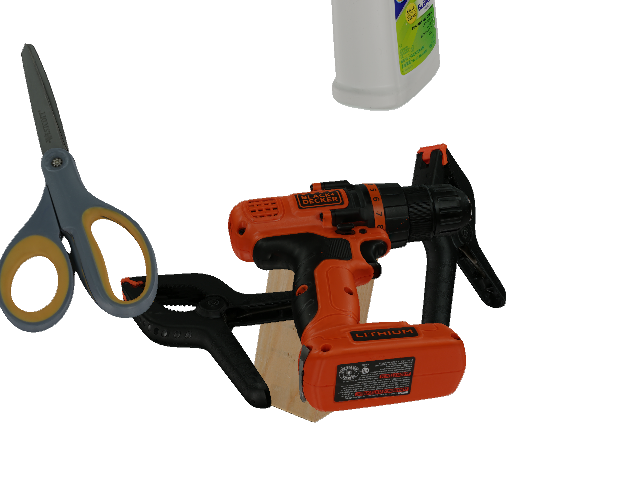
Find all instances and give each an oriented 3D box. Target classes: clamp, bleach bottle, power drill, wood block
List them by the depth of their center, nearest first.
[{"bbox_3d":[0.038,0.028,0.741,0.184,0.057,0.188,-7,39,-9],"label":"power drill"},{"bbox_3d":[0.042,-0.232,0.808,0.068,0.251,0.102,13,38,29],"label":"bleach bottle"},{"bbox_3d":[0.111,0.003,0.954,0.039,0.171,0.120,-12,14,36],"label":"clamp"},{"bbox_3d":[-0.086,0.067,0.968,0.210,0.036,0.164,19,37,29],"label":"clamp"},{"bbox_3d":[-0.006,0.079,1.174,0.090,0.206,0.090,17,17,25],"label":"wood block"}]

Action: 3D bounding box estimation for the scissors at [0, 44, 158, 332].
[{"bbox_3d":[-0.164,-0.028,0.612,0.096,0.202,0.016,-31,-26,-15],"label":"scissors"}]
